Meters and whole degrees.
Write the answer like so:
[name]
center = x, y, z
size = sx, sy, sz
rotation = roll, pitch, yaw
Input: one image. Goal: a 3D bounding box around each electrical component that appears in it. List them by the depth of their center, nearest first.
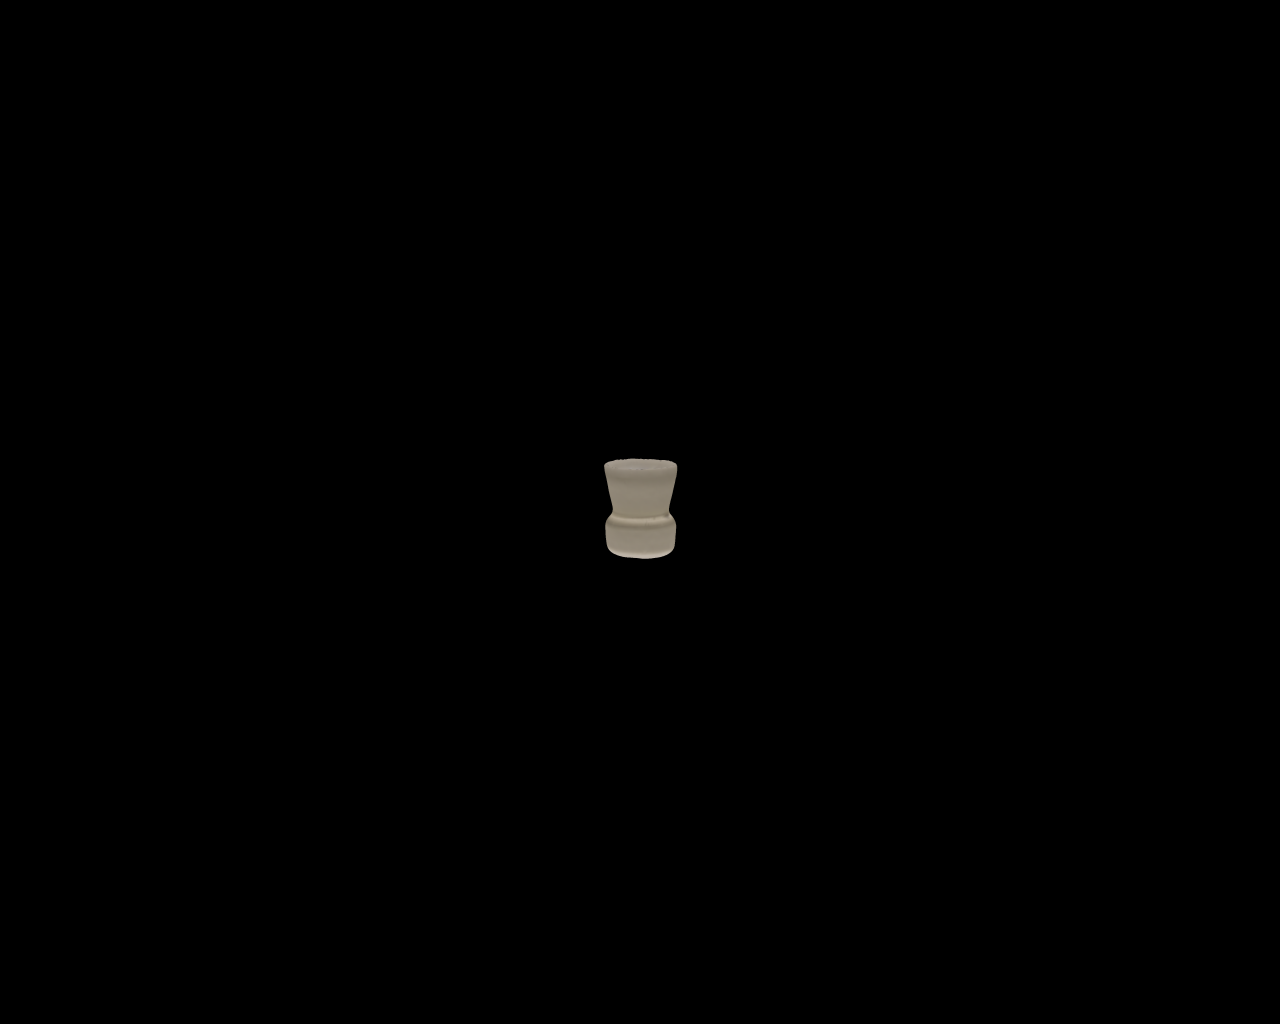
[electrical component]
center = 0.001, -0.003, 0.650
size = 0.045, 0.055, 0.045
rotation = 0, 12, 0
